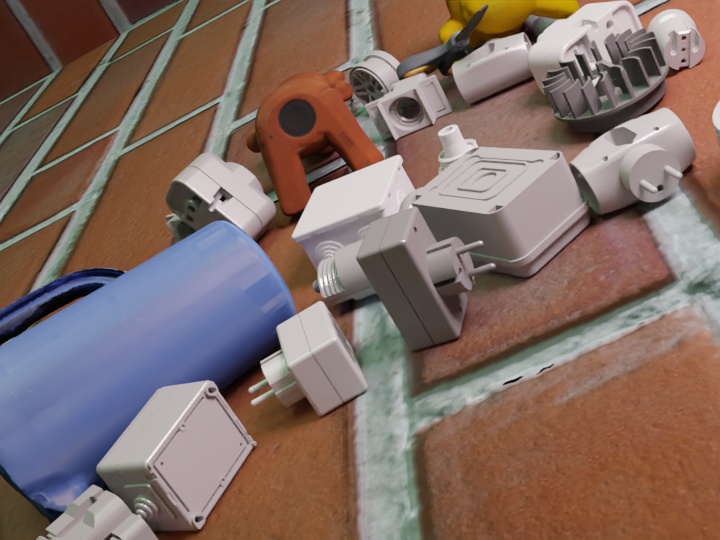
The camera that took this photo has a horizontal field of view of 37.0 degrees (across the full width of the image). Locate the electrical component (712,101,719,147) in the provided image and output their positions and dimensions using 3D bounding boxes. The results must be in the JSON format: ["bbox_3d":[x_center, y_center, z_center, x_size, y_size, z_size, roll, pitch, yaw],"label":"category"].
[{"bbox_3d":[0.277,-0.098,0.679,0.108,0.060,0.108,-26,25,13],"label":"electrical component"}]

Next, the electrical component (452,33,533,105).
[{"bbox_3d":[0.137,-0.208,1.080,0.077,0.043,0.079,-22,25,20],"label":"electrical component"}]

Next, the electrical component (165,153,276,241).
[{"bbox_3d":[-0.133,-0.066,1.051,0.059,0.095,0.053,-50,-2,-36],"label":"electrical component"}]

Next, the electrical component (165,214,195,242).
[{"bbox_3d":[-0.159,-0.051,1.123,0.081,0.042,0.063,-6,32,43],"label":"electrical component"}]

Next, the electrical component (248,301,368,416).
[{"bbox_3d":[-0.043,0.070,0.745,0.077,0.047,0.065,-30,24,2],"label":"electrical component"}]

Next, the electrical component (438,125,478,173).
[{"bbox_3d":[0.084,-0.088,0.884,0.048,0.062,0.048,-23,23,10],"label":"electrical component"}]

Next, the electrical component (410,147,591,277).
[{"bbox_3d":[0.102,-0.044,0.783,0.078,0.057,0.113,-40,25,-20],"label":"electrical component"}]

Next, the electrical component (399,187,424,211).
[{"bbox_3d":[0.053,-0.046,0.863,0.043,0.043,0.062,-22,24,19],"label":"electrical component"}]

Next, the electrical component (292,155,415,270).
[{"bbox_3d":[0.000,-0.044,0.915,0.100,0.048,0.099,-19,26,25],"label":"electrical component"}]

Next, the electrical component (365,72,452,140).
[{"bbox_3d":[0.052,-0.172,1.112,0.081,0.042,0.063,-19,25,23],"label":"electrical component"}]

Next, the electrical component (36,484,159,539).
[{"bbox_3d":[-0.168,0.176,0.674,0.057,0.058,0.078,-42,26,-29],"label":"electrical component"}]

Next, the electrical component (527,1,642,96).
[{"bbox_3d":[0.202,-0.199,0.973,0.095,0.053,0.059,-39,25,-18],"label":"electrical component"}]

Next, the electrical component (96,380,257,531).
[{"bbox_3d":[-0.127,0.128,0.712,0.061,0.061,0.096,-12,30,37],"label":"electrical component"}]

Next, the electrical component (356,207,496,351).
[{"bbox_3d":[0.053,0.001,0.722,0.076,0.083,0.047,-19,26,25],"label":"electrical component"}]

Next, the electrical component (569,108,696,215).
[{"bbox_3d":[0.195,-0.070,0.743,0.077,0.043,0.079,-30,23,1],"label":"electrical component"}]

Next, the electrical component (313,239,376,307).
[{"bbox_3d":[0.000,0.000,0.835,0.081,0.043,0.043,-22,26,21],"label":"electrical component"}]

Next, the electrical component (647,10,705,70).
[{"bbox_3d":[0.267,-0.193,0.904,0.040,0.040,0.046,-25,30,14],"label":"electrical component"}]
